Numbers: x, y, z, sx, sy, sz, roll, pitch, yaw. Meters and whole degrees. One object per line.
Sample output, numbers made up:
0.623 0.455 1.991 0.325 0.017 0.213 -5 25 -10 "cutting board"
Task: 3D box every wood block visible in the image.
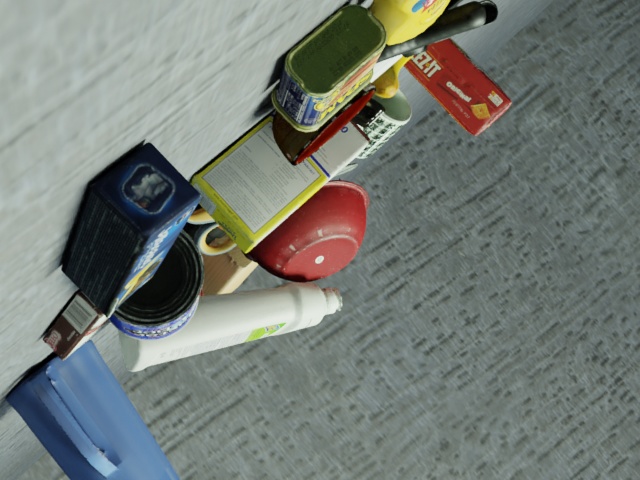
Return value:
-0.134 0.017 1.415 0.090 0.091 0.206 -41 178 -31 "wood block"

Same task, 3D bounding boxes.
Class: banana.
0.092 -0.216 1.275 0.070 0.037 0.197 -17 -156 37 "banana"

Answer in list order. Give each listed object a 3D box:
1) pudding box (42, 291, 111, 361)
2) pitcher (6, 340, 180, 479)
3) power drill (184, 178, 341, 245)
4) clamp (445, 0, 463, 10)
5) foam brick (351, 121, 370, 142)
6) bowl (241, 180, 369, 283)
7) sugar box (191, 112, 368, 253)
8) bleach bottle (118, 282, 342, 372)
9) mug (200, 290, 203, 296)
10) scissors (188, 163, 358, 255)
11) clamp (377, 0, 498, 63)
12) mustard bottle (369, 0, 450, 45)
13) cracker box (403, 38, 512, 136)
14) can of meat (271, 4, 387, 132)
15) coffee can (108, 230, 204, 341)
-0.246 0.075 1.176 0.114 0.039 0.089 -42 180 44 "pudding box"
-0.288 0.261 1.383 0.145 0.243 0.149 -42 172 39 "pitcher"
-0.061 -0.030 1.254 0.185 0.057 0.187 -36 153 27 "power drill"
0.129 -0.267 1.242 0.165 0.036 0.209 -33 -174 30 "clamp"
0.013 -0.130 1.334 0.051 0.078 0.053 -39 176 -46 "foam brick"
-0.008 0.002 1.232 0.162 0.055 0.162 -18 151 -11 "bowl"
-0.042 -0.077 1.112 0.176 0.093 0.048 -41 179 -26 "sugar box"
-0.097 0.090 1.218 0.250 0.068 0.103 -9 166 -21 "bleach bottle"
-0.202 0.066 1.330 0.081 0.093 0.117 -27 134 -67 "mug"
-0.056 -0.033 1.157 0.201 0.016 0.096 -7 127 -20 "scissors"
0.099 -0.205 1.068 0.172 0.039 0.120 -13 -176 27 "clamp"
0.092 -0.232 0.905 0.096 0.058 0.192 -43 178 -8 "mustard bottle"
0.180 -0.220 1.448 0.072 0.164 0.213 -45 178 13 "cracker box"
0.009 -0.156 0.959 0.102 0.057 0.084 -43 176 -15 "can of meat"
-0.167 0.042 1.048 0.102 0.103 0.140 -42 178 -13 "coffee can"
